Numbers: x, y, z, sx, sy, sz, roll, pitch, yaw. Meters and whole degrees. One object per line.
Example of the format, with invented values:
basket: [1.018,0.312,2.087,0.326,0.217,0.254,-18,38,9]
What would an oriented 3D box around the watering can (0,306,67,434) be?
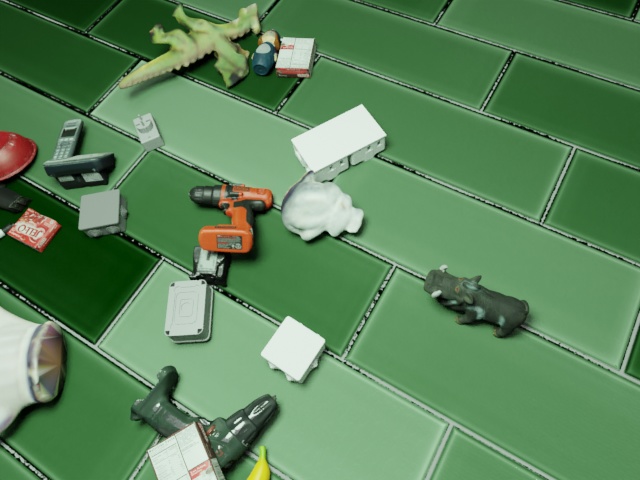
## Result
watering can: [-0.607,0.206,0.994,0.224,0.102,0.355,-10,62,-1]

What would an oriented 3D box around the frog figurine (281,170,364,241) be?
frog figurine: [0.003,-0.054,1.068,0.160,0.123,0.136,36,104,12]

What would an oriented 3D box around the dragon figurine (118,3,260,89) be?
dragon figurine: [-0.301,-0.482,1.339,0.244,0.120,0.416,29,70,11]
